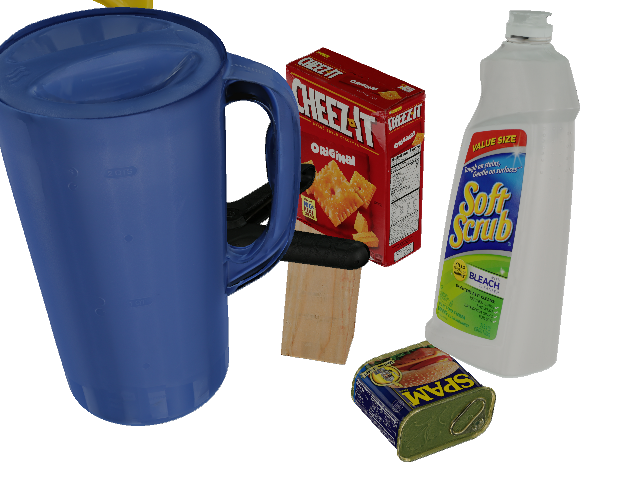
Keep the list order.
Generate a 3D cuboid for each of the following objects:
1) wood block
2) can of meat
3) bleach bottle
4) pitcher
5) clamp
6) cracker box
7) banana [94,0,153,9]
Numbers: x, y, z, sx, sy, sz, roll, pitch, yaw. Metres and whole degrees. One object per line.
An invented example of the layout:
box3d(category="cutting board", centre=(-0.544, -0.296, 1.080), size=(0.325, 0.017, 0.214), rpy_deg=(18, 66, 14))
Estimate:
box3d(category="wood block", centre=(0.005, 0.046, 1.400), size=(0.090, 0.206, 0.090), rpy_deg=(8, 23, 6))
box3d(category="can of meat", centre=(0.089, 0.139, 0.950), size=(0.101, 0.057, 0.084), rpy_deg=(-14, 35, -27))
box3d(category="bleach bottle", centre=(0.131, -0.036, 0.758), size=(0.067, 0.251, 0.103), rpy_deg=(-10, 21, -34))
box3d(category="pitcher", centre=(-0.105, -0.007, 0.644), size=(0.149, 0.243, 0.144), rpy_deg=(28, 46, 34))
box3d(category="clamp", centre=(-0.075, -0.013, 0.932), size=(0.210, 0.036, 0.164), rpy_deg=(-7, 32, -8))
box3d(category="cracker box", centre=(0.038, -0.095, 1.243), size=(0.072, 0.214, 0.164), rpy_deg=(-30, 44, -33))
box3d(category="banana", centre=(-0.202, -0.196, 0.803), size=(0.198, 0.069, 0.037), rpy_deg=(16, -37, 19))
